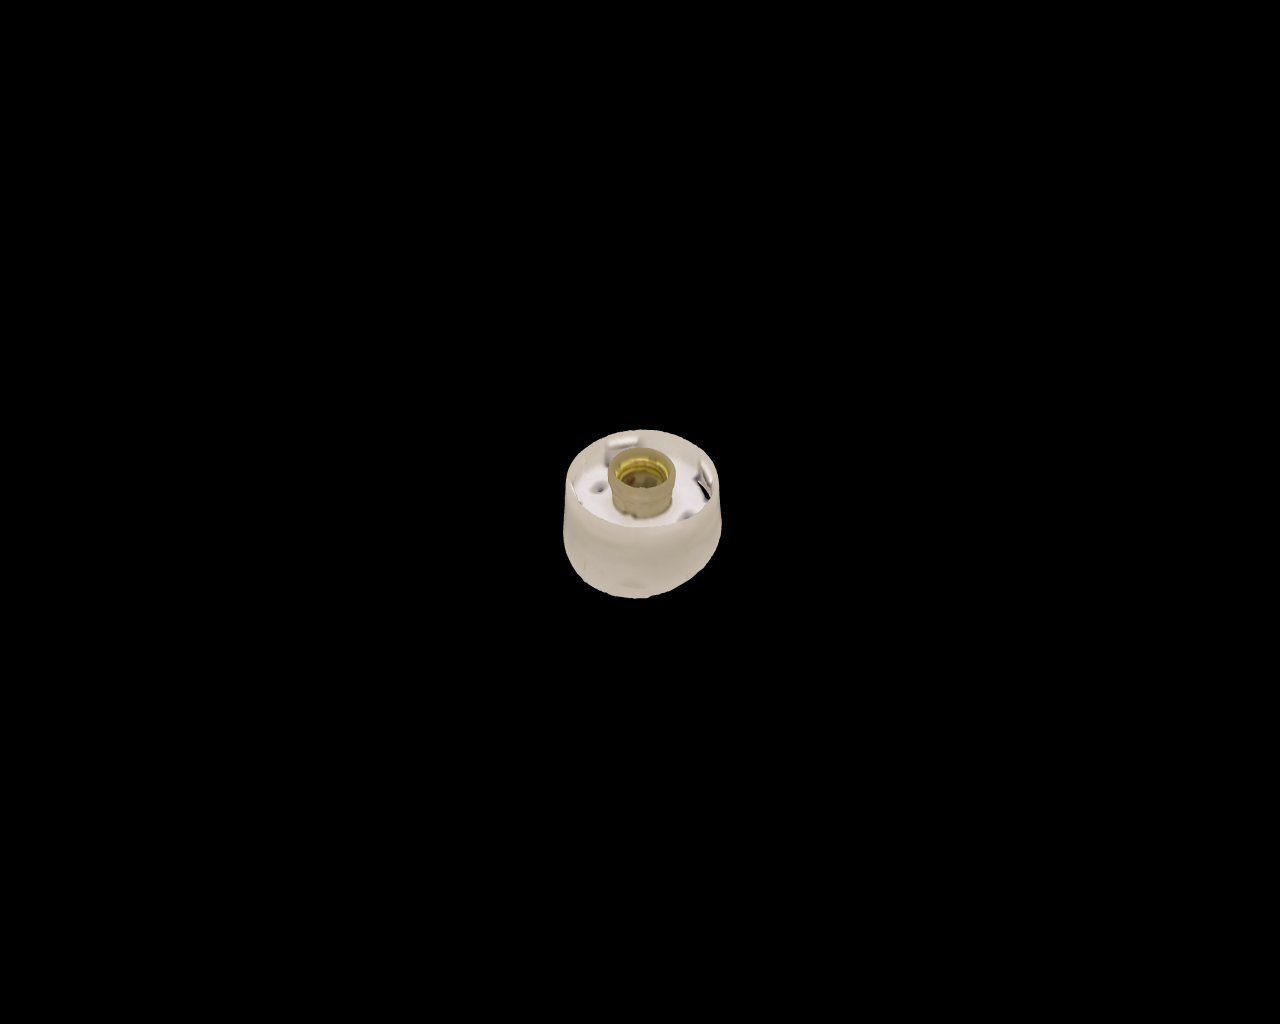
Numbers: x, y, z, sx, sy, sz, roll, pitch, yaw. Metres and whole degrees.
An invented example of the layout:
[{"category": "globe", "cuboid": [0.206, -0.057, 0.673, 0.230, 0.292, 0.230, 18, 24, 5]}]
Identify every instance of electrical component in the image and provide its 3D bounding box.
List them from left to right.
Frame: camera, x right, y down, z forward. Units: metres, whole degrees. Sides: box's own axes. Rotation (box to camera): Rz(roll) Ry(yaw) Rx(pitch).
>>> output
[{"category": "electrical component", "cuboid": [0.001, -0.003, 0.650, 0.099, 0.064, 0.099, 0, 43, 0]}]
